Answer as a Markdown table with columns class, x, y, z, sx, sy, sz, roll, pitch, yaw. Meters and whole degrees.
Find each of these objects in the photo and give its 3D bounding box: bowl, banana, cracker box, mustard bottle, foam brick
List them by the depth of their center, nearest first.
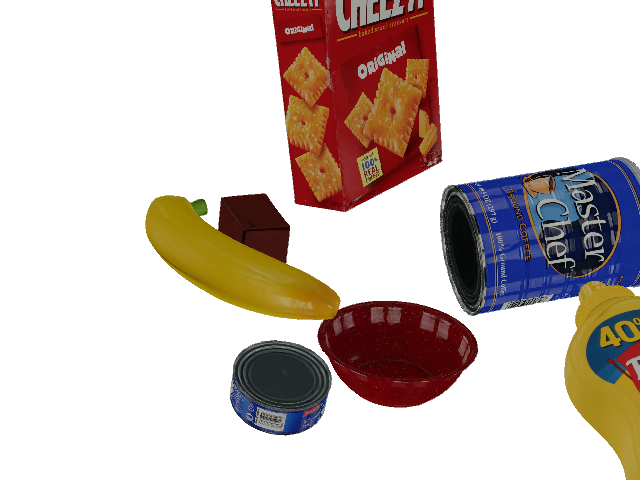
| class | x | y | z | sx | sy | sz | roll | pitch | yaw |
| --- | --- | --- | --- | --- | --- | --- | --- | --- | --- |
| mustard bottle | 0.194 | 0.085 | 0.605 | 0.096 | 0.058 | 0.192 | -10 | 35 | -8 |
| banana | -0.065 | 0.005 | 0.683 | 0.069 | 0.037 | 0.198 | -14 | 28 | -28 |
| cracker box | 0.040 | -0.153 | 0.985 | 0.072 | 0.214 | 0.163 | 12 | 26 | 38 |
| bowl | 0.077 | 0.122 | 1.085 | 0.162 | 0.055 | 0.162 | 2 | 25 | -1 |
| foam brick | -0.070 | -0.008 | 1.108 | 0.052 | 0.051 | 0.078 | -5 | 30 | -21 |

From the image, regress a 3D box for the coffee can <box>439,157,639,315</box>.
| class | x | y | z | sx | sy | sz | roll | pitch | yaw |
| --- | --- | --- | --- | --- | --- | --- | --- | --- | --- |
| coffee can | 0.175 | -0.003 | 0.826 | 0.140 | 0.103 | 0.103 | -9 | 1 | -8 |

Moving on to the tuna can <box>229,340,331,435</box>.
| class | x | y | z | sx | sy | sz | roll | pitch | yaw |
| --- | --- | --- | --- | --- | --- | --- | --- | --- | --- |
| tuna can | -0.035 | 0.127 | 0.922 | 0.086 | 0.034 | 0.086 | 8 | 35 | -6 |
